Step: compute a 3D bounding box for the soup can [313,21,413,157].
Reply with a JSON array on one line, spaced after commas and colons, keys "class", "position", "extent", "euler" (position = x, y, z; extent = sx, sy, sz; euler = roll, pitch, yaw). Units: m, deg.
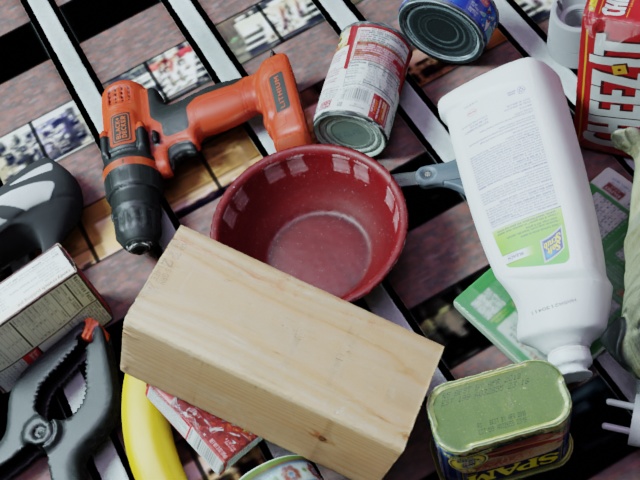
[{"class": "soup can", "position": [0.038, -0.132, 0.936], "extent": [0.068, 0.068, 0.102], "euler": [8, 62, 16]}]

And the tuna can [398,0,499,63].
[{"class": "tuna can", "position": [0.113, -0.196, 0.949], "extent": [0.086, 0.086, 0.033], "euler": [18, 66, 21]}]

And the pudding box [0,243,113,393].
[{"class": "pudding box", "position": [-0.233, 0.065, 0.861], "extent": [0.113, 0.090, 0.039], "euler": [-37, 60, -11]}]

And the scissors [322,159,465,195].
[{"class": "scissors", "position": [0.105, -0.040, 0.898], "extent": [0.201, 0.016, 0.096], "euler": [-20, 58, 0]}]

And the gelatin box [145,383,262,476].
[{"class": "gelatin box", "position": [-0.077, 0.121, 0.809], "extent": [0.089, 0.030, 0.073], "euler": [44, 56, 15]}]

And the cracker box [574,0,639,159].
[{"class": "cracker box", "position": [0.308, -0.120, 0.818], "extent": [0.214, 0.164, 0.072], "euler": [14, 61, 19]}]

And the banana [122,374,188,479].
[{"class": "banana", "position": [-0.121, 0.134, 0.827], "extent": [0.069, 0.037, 0.198], "euler": [-5, 59, 8]}]

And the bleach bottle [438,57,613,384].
[{"class": "bleach bottle", "position": [0.160, -0.011, 0.818], "extent": [0.103, 0.068, 0.251], "euler": [-25, 59, 33]}]

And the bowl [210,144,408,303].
[{"class": "bowl", "position": [-0.006, 0.001, 0.873], "extent": [0.162, 0.055, 0.162], "euler": [-5, 59, 8]}]

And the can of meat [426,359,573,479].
[{"class": "can of meat", "position": [0.127, 0.131, 0.752], "extent": [0.102, 0.084, 0.057], "euler": [-16, 58, 1]}]

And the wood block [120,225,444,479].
[{"class": "wood block", "position": [-0.030, 0.086, 0.766], "extent": [0.206, 0.091, 0.090], "euler": [25, 58, 3]}]

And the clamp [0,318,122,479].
[{"class": "clamp", "position": [-0.222, 0.159, 0.834], "extent": [0.165, 0.036, 0.210], "euler": [4, 62, 15]}]

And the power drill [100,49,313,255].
[{"class": "power drill", "position": [-0.102, -0.083, 0.941], "extent": [0.187, 0.057, 0.184], "euler": [-14, 58, 3]}]
